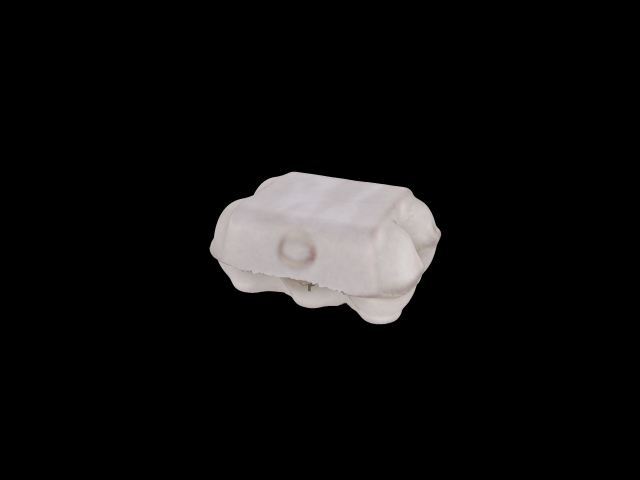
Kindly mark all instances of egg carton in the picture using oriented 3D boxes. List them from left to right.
[{"bbox_3d":[0.004,0.001,0.400,0.150,0.069,0.107,10,28,20],"label":"egg carton"}]
